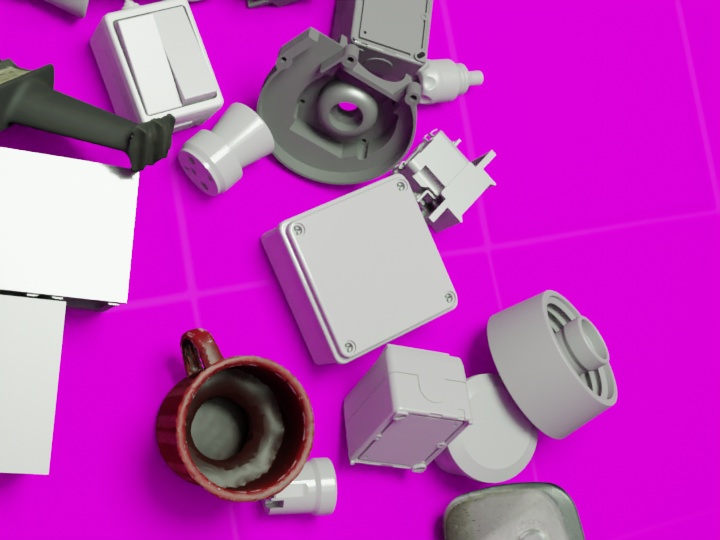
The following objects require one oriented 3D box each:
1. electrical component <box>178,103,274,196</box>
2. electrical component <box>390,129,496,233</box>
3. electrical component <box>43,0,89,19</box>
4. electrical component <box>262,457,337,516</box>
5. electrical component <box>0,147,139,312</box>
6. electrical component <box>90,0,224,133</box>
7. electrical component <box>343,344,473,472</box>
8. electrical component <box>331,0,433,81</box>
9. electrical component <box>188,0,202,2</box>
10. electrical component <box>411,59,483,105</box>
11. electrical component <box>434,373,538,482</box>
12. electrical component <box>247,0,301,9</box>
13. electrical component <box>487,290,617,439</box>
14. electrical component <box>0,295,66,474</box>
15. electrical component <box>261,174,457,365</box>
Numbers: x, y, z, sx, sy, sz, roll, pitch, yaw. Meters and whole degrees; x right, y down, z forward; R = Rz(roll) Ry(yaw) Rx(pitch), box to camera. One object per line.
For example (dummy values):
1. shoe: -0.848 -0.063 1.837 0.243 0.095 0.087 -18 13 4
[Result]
1. electrical component: -0.095 -0.085 0.763 0.055 0.045 0.045 -44 101 -23
2. electrical component: 0.062 -0.070 0.835 0.064 0.042 0.081 46 66 -8
3. electrical component: -0.215 -0.200 0.728 0.065 0.044 0.044 13 77 -18
4. electrical component: -0.044 0.153 0.755 0.046 0.040 0.040 0 82 -18
5. electrical component: -0.225 -0.027 0.685 0.150 0.062 0.089 8 79 -24
6. electrical component: -0.142 -0.144 0.741 0.062 0.061 0.096 -21 91 -26
7. electrical component: 0.029 0.101 0.774 0.062 0.096 0.061 11 50 -23
8. electrical component: 0.015 -0.194 0.825 0.062 0.061 0.096 14 70 -20
9. electrical component: -0.147 -0.234 0.733 0.138 0.052 0.073 -7 70 -55
10. electrical component: 0.070 -0.150 0.854 0.061 0.035 0.035 -10 86 -27
11. electrical component: 0.090 0.119 0.814 0.080 0.051 0.080 4 80 -24
12. electrical component: -0.061 -0.264 0.788 0.079 0.063 0.121 -12 87 15
13. electrical component: 0.152 0.066 0.815 0.108 0.060 0.108 42 29 -29
14. electrical component: -0.282 0.064 0.647 0.186 0.060 0.105 8 79 -23
15. electrical component: 0.000 0.000 0.788 0.109 0.056 0.108 -25 93 -26
